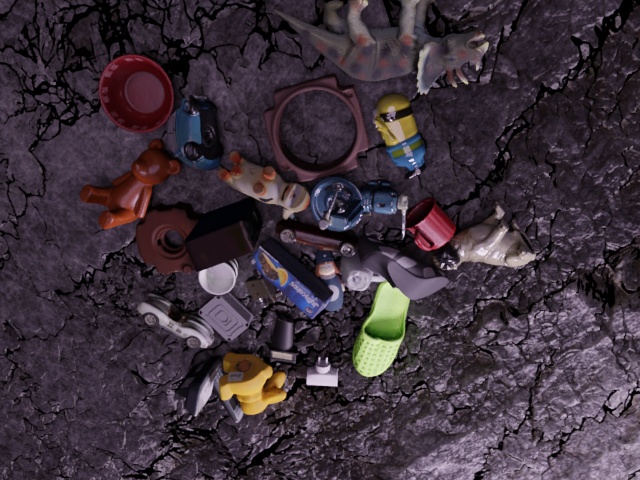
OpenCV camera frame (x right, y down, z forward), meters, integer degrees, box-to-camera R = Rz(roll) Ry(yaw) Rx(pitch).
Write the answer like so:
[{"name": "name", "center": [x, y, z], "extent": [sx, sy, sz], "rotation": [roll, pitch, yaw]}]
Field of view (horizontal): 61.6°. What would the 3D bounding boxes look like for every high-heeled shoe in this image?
[{"name": "high-heeled shoe", "center": [0.188, 0.055, 1.220], "extent": [0.248, 0.145, 0.086], "rotation": [6, 133, -46]}]

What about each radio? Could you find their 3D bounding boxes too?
[{"name": "radio", "center": [-0.199, -0.019, 1.152], "extent": [0.131, 0.230, 0.073], "rotation": [-19, 108, 5]}]

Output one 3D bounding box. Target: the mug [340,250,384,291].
[{"name": "mug", "center": [0.097, 0.077, 1.230], "extent": [0.110, 0.107, 0.080], "rotation": [17, 111, -1]}]

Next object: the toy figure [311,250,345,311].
[{"name": "toy figure", "center": [0.021, 0.089, 1.268], "extent": [0.064, 0.058, 0.154], "rotation": [-20, 109, -29]}]

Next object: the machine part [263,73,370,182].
[{"name": "machine part", "center": [-0.006, -0.235, 1.138], "extent": [0.201, 0.087, 0.201], "rotation": [-13, 107, 8]}]

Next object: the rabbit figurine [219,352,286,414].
[{"name": "rabbit figurine", "center": [-0.167, 0.371, 1.365], "extent": [0.162, 0.122, 0.173], "rotation": [-7, 123, -4]}]

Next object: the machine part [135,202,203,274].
[{"name": "machine part", "center": [-0.344, -0.003, 1.257], "extent": [0.179, 0.056, 0.179], "rotation": [1, 109, 4]}]

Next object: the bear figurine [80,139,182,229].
[{"name": "bear figurine", "center": [-0.408, -0.126, 1.180], "extent": [0.196, 0.132, 0.120], "rotation": [-45, 74, 23]}]

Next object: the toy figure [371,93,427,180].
[{"name": "toy figure", "center": [0.173, -0.221, 1.135], "extent": [0.089, 0.082, 0.180], "rotation": [-30, 101, 1]}]

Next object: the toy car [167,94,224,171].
[{"name": "toy car", "center": [-0.278, -0.226, 1.151], "extent": [0.103, 0.109, 0.161], "rotation": [-2, 101, 23]}]

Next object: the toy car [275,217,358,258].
[{"name": "toy car", "center": [-0.003, -0.004, 1.218], "extent": [0.202, 0.089, 0.053], "rotation": [14, 109, -3]}]

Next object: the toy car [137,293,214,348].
[{"name": "toy car", "center": [-0.350, 0.199, 1.318], "extent": [0.202, 0.073, 0.056], "rotation": [30, 109, -7]}]

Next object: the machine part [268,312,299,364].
[{"name": "machine part", "center": [-0.091, 0.246, 1.340], "extent": [0.084, 0.039, 0.138], "rotation": [6, 112, 10]}]

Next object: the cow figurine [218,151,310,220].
[{"name": "cow figurine", "center": [-0.111, -0.111, 1.168], "extent": [0.195, 0.127, 0.085], "rotation": [23, 82, 21]}]

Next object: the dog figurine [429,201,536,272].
[{"name": "dog figurine", "center": [0.365, 0.030, 1.213], "extent": [0.190, 0.121, 0.172], "rotation": [-38, 100, 29]}]

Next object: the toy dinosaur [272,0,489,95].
[{"name": "toy dinosaur", "center": [0.117, -0.380, 1.068], "extent": [0.405, 0.131, 0.192], "rotation": [-1, 109, 10]}]

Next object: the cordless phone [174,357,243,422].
[{"name": "cordless phone", "center": [-0.264, 0.403, 1.346], "extent": [0.089, 0.146, 0.184], "rotation": [-25, 103, 20]}]

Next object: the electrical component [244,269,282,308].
[{"name": "electrical component", "center": [-0.133, 0.109, 1.292], "extent": [0.078, 0.045, 0.102], "rotation": [-20, 107, 40]}]

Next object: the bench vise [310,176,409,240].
[{"name": "bench vise", "center": [0.068, -0.066, 1.123], "extent": [0.224, 0.240, 0.128], "rotation": [17, 114, 14]}]

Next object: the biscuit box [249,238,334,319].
[{"name": "biscuit box", "center": [-0.065, 0.088, 1.236], "extent": [0.203, 0.063, 0.059], "rotation": [41, 119, 7]}]
